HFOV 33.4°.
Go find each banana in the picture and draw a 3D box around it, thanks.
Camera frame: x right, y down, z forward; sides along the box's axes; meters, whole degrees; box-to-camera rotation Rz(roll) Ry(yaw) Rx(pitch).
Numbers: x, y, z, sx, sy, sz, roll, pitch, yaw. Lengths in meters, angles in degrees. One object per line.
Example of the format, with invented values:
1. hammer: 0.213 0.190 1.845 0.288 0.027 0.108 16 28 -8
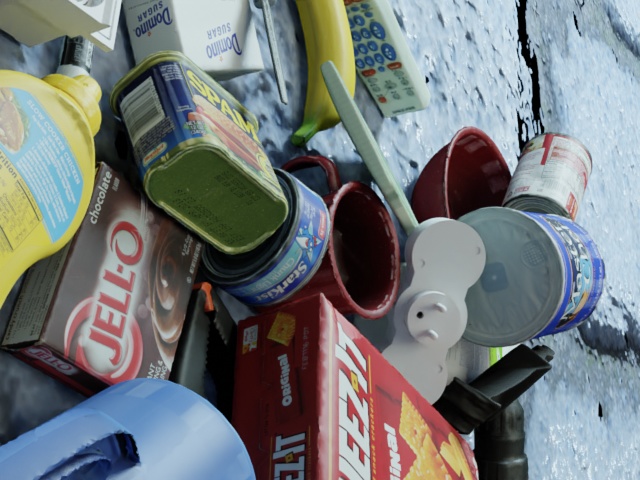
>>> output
1. banana: -0.004 -0.169 0.820 0.069 0.037 0.198 -3 83 -60

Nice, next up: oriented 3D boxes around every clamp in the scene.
1. clamp: -0.064 0.132 0.639 0.164 0.036 0.210 -20 96 -59

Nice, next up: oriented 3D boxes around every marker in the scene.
1. marker: -0.137 -0.136 0.622 0.020 0.020 0.121 32 55 -49

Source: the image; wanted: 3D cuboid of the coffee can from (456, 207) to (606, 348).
1. coffee can: 0.157 0.028 0.836 0.140 0.103 0.103 2 80 -63

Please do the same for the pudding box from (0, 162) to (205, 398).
1. pudding box: -0.116 0.028 0.587 0.090 0.039 0.113 42 47 -43

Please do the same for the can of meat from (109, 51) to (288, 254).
1. can of meat: -0.070 -0.050 0.633 0.102 0.057 0.084 39 20 -46

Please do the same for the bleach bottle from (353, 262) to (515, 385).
1. bleach bottle: 0.117 0.096 0.910 0.250 0.068 0.102 28 58 -54

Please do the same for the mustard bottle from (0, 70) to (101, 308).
1. mustard bottle: -0.160 -0.027 0.516 0.096 0.058 0.191 62 36 -26

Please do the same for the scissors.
1. scissors: -0.037 -0.168 0.735 0.096 0.016 0.202 59 18 -73

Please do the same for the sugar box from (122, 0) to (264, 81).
1. sugar box: -0.093 -0.190 0.683 0.093 0.048 0.176 -16 98 -60

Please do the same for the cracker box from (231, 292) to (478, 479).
1. cracker box: 0.031 0.159 0.662 0.213 0.072 0.164 48 30 -40

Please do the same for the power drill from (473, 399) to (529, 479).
1. power drill: 0.126 0.225 0.844 0.187 0.057 0.184 -15 105 -66

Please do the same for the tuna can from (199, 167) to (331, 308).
1. tuna can: -0.037 -0.003 0.675 0.033 0.086 0.086 37 51 -44

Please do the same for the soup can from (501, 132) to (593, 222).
1. soup can: 0.208 -0.044 0.978 0.068 0.069 0.102 60 38 -27

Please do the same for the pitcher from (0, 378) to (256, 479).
1. pitcher: -0.123 0.143 0.451 0.242 0.149 0.145 -33 105 -59

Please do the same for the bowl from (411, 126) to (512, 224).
1. bowl: 0.127 -0.019 0.964 0.161 0.055 0.162 23 62 -53

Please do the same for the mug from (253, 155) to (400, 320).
1. mug: -0.005 0.001 0.727 0.093 0.082 0.117 -13 93 -58
